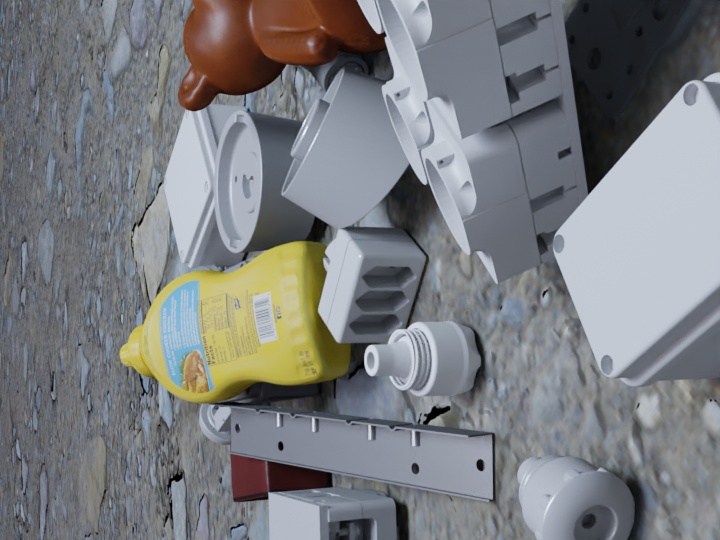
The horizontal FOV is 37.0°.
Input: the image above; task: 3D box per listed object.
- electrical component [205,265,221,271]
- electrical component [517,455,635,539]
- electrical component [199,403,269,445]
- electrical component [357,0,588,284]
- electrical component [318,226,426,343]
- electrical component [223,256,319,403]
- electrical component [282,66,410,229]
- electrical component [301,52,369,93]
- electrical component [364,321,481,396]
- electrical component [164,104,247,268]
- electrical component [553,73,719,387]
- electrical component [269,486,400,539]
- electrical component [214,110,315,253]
[{"bbox_3d":[-0.131,0.040,0.943,0.080,0.051,0.080,57,163,28],"label":"electrical component"},{"bbox_3d":[0.096,0.108,0.509,0.062,0.048,0.048,-144,58,-67],"label":"electrical component"},{"bbox_3d":[-0.110,0.119,0.930,0.055,0.048,0.066,-54,42,39],"label":"electrical component"},{"bbox_3d":[0.046,-0.092,0.488,0.186,0.060,0.105,68,177,-47],"label":"electrical component"},{"bbox_3d":[0.000,0.000,0.702,0.076,0.047,0.065,-126,44,-51],"label":"electrical component"},{"bbox_3d":[-0.080,0.051,0.855,0.109,0.056,0.108,159,109,-63],"label":"electrical component"},{"bbox_3d":[-0.006,-0.077,0.675,0.099,0.064,0.099,-61,10,19],"label":"electrical component"},{"bbox_3d":[-0.021,-0.149,0.758,0.065,0.044,0.044,56,138,42],"label":"electrical component"},{"bbox_3d":[0.034,0.051,0.615,0.043,0.062,0.043,-3,86,64],"label":"electrical component"},{"bbox_3d":[-0.130,-0.075,0.960,0.108,0.056,0.108,-61,37,44],"label":"electrical component"},{"bbox_3d":[0.133,-0.012,0.416,0.113,0.057,0.078,-56,41,48],"label":"electrical component"},{"bbox_3d":[-0.014,0.224,0.711,0.089,0.062,0.150,-11,79,64],"label":"electrical component"},{"bbox_3d":[-0.067,-0.066,0.825,0.108,0.060,0.108,-2,88,64],"label":"electrical component"}]
